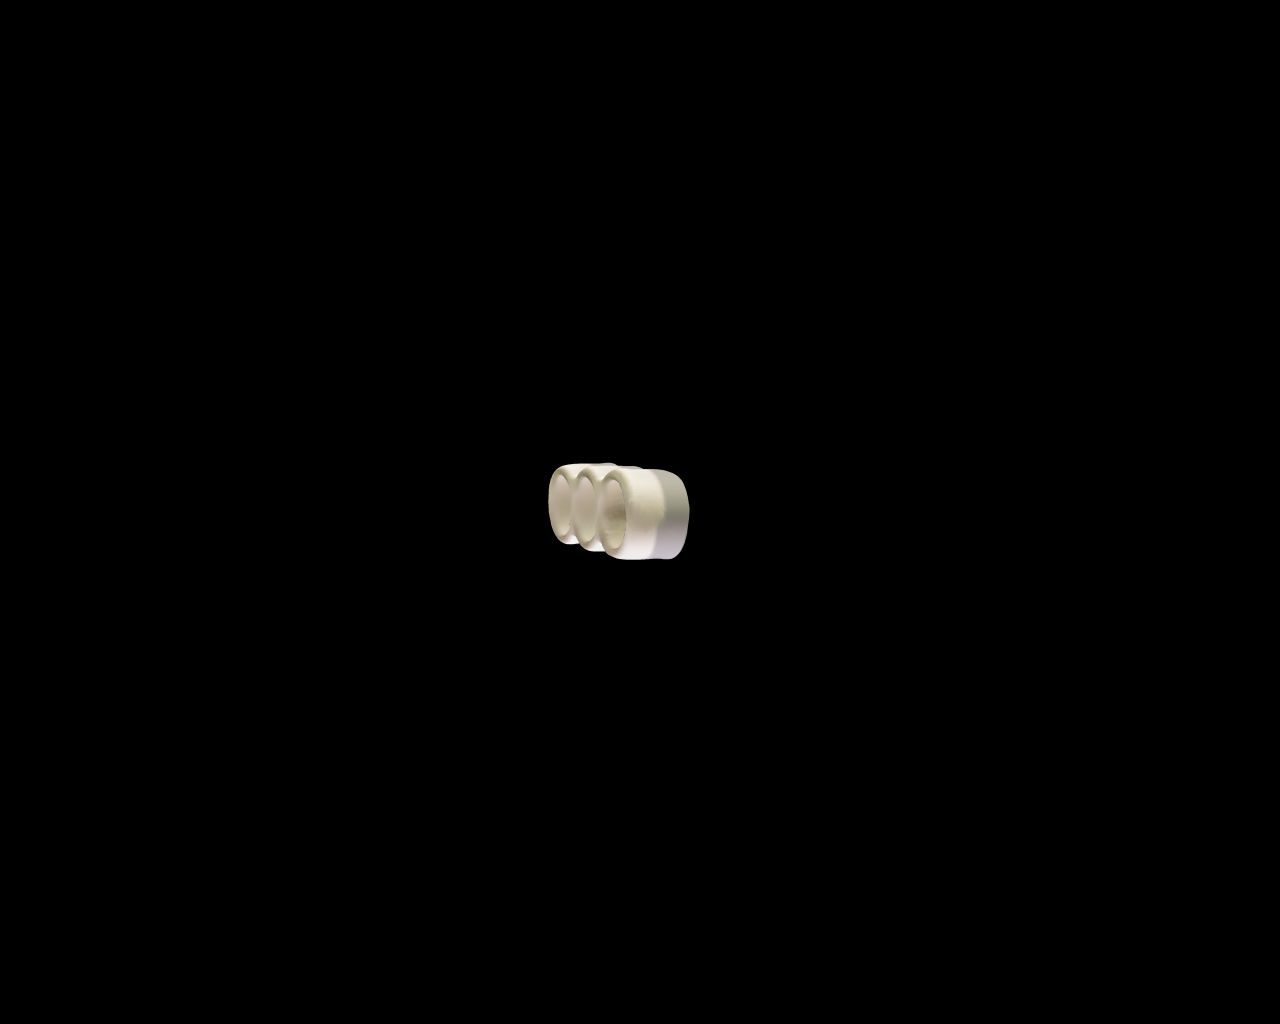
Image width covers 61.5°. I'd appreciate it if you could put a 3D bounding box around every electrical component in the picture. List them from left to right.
[{"bbox_3d":[0.001,-0.003,0.650,0.074,0.052,0.138,-2,5,-24],"label":"electrical component"}]
